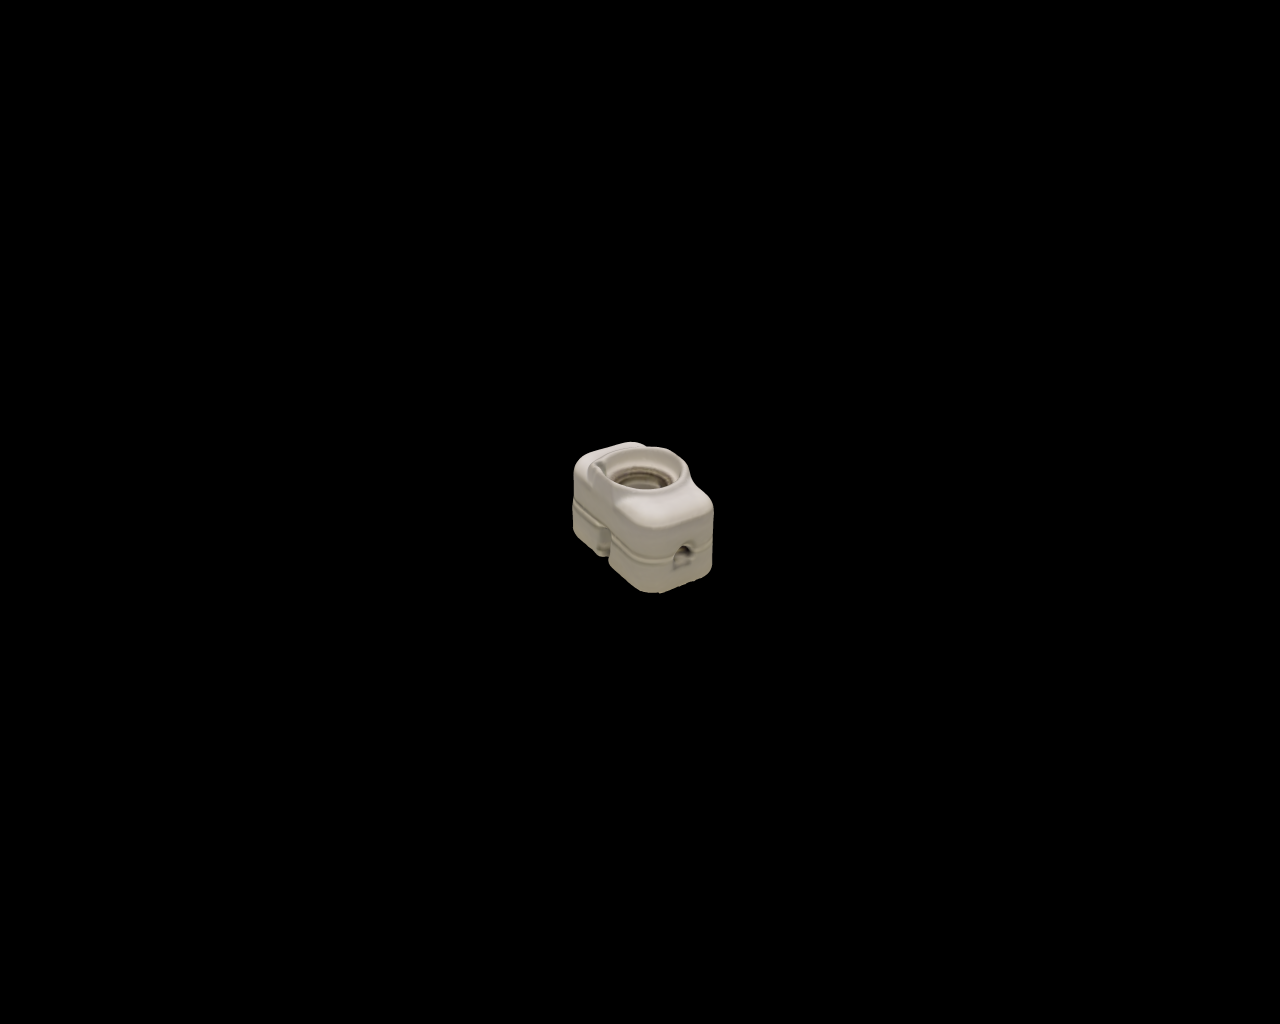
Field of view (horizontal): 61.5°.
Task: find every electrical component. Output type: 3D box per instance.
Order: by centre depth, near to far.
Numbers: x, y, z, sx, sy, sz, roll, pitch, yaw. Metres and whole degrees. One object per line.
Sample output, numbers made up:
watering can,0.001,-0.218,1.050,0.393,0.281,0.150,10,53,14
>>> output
electrical component,0.001,-0.003,0.650,0.054,0.059,0.095,-18,36,-27
